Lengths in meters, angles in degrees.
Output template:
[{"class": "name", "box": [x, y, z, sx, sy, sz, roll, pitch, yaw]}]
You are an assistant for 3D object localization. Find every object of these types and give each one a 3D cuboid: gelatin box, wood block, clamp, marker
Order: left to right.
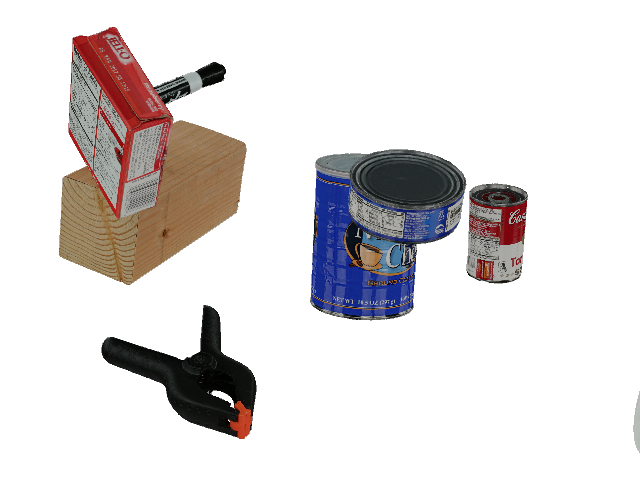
[{"class": "gelatin box", "box": [-0.119, -0.068, 0.629, 0.030, 0.073, 0.089, -21, -26, -28]}, {"class": "wood block", "box": [-0.169, -0.045, 1.107, 0.090, 0.091, 0.205, 21, 29, 19]}, {"class": "marker", "box": [-0.135, -0.130, 0.939, 0.120, 0.020, 0.020, -28, 14, -28]}, {"class": "clamp", "box": [-0.105, 0.115, 0.972, 0.120, 0.039, 0.172, -30, 47, -33]}]

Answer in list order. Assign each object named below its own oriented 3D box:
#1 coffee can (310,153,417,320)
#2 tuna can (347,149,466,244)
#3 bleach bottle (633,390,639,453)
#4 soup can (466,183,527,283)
[{"class": "coffee can", "box": [0.043, -0.006, 1.028, 0.103, 0.140, 0.103, 2, 15, -1]}, {"class": "tuna can", "box": [0.063, -0.033, 0.789, 0.086, 0.034, 0.086, 2, 33, -2]}, {"class": "bleach bottle", "box": [0.282, 0.074, 0.720, 0.103, 0.068, 0.250, 11, 23, 23]}, {"class": "soup can", "box": [0.208, -0.008, 1.265, 0.068, 0.102, 0.068, 0, 23, 0]}]
